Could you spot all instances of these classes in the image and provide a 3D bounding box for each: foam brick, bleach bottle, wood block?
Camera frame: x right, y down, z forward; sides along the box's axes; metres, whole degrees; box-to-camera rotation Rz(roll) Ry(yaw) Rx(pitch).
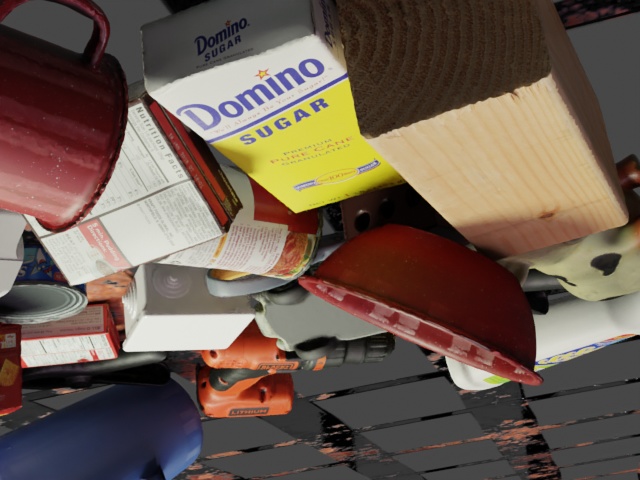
[{"bbox_3d":[0.061,-0.016,0.728,0.078,0.053,0.051,-26,152,37],"label":"foam brick"},{"bbox_3d":[0.251,0.081,1.028,0.251,0.068,0.102,-22,162,27],"label":"bleach bottle"},{"bbox_3d":[0.093,-0.066,0.562,0.091,0.090,0.205,-17,157,19],"label":"wood block"}]

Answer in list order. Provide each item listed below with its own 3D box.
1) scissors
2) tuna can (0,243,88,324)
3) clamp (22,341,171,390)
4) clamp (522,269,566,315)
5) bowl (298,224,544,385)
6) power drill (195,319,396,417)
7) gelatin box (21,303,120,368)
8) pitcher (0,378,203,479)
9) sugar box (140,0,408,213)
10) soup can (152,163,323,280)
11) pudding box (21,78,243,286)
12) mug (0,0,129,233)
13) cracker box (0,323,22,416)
[{"bbox_3d":[-0.005,0.001,0.783,0.201,0.016,0.096,-19,-154,-36],"label":"scissors"},{"bbox_3d":[-0.214,0.033,0.781,0.086,0.034,0.086,-7,159,-3],"label":"tuna can"},{"bbox_3d":[-0.218,0.121,1.001,0.171,0.039,0.120,-4,154,1],"label":"clamp"},{"bbox_3d":[0.154,0.033,0.898,0.209,0.036,0.165,6,162,-25],"label":"clamp"},{"bbox_3d":[0.070,0.033,0.658,0.162,0.055,0.162,23,172,3],"label":"bowl"},{"bbox_3d":[-0.038,0.120,1.038,0.184,0.057,0.188,3,154,-17],"label":"power drill"},{"bbox_3d":[-0.219,0.081,0.909,0.089,0.030,0.073,-5,157,-6],"label":"gelatin box"},{"bbox_3d":[-0.219,0.222,1.016,0.145,0.149,0.242,-35,174,40],"label":"pitcher"},{"bbox_3d":[-0.011,-0.071,0.573,0.093,0.048,0.176,-16,159,20],"label":"sugar box"},{"bbox_3d":[-0.058,-0.013,0.673,0.102,0.068,0.069,8,153,-35],"label":"soup can"},{"bbox_3d":[-0.112,-0.031,0.589,0.114,0.039,0.090,-19,115,23],"label":"pudding box"},{"bbox_3d":[-0.143,-0.067,0.497,0.081,0.093,0.117,18,117,-39],"label":"mug"},{"bbox_3d":[-0.344,0.099,0.746,0.214,0.072,0.164,-3,179,20],"label":"cracker box"}]
